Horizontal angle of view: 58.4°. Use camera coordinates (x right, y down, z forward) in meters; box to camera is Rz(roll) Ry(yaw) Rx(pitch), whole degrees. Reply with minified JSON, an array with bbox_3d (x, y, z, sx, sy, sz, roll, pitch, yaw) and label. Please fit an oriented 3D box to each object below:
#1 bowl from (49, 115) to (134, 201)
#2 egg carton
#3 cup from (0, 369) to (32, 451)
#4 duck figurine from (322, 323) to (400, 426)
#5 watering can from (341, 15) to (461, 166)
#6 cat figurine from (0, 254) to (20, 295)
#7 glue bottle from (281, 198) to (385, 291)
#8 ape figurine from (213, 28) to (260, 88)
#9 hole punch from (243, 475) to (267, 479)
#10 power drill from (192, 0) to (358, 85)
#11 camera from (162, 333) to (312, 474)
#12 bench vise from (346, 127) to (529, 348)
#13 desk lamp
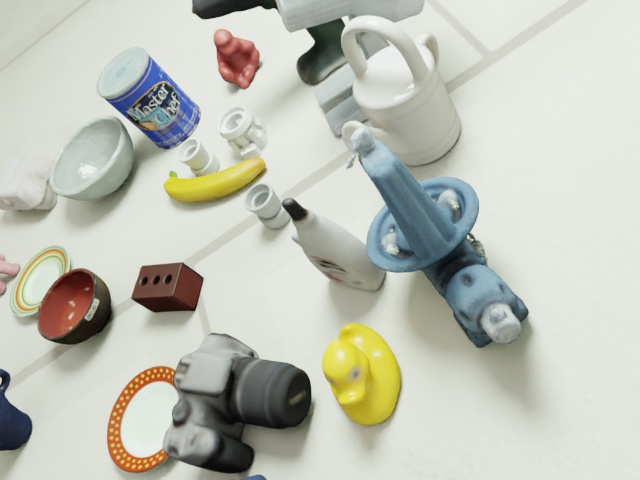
[{"bbox_3d":[-0.381,-0.130,0.995,0.167,0.075,0.167,-15,55,23],"label":"bowl"},{"bbox_3d":[-0.556,-0.103,1.086,0.149,0.070,0.107,-1,62,30],"label":"egg carton"},{"bbox_3d":[-0.444,0.242,0.790,0.091,0.095,0.118,12,69,36],"label":"cup"},{"bbox_3d":[0.032,0.128,0.581,0.077,0.086,0.104,-20,53,19],"label":"duck figurine"},{"bbox_3d":[0.087,-0.173,0.662,0.100,0.195,0.173,-4,60,29],"label":"watering can"},{"bbox_3d":[-0.615,0.034,1.005,0.127,0.118,0.067,15,71,37],"label":"cat figurine"},{"bbox_3d":[0.006,0.002,0.617,0.077,0.174,0.037,8,66,34],"label":"glue bottle"},{"bbox_3d":[-0.145,-0.311,0.954,0.078,0.092,0.076,-34,50,9],"label":"ape figurine"},{"bbox_3d":[-0.091,0.286,0.554,0.108,0.091,0.101,-29,51,13],"label":"hole punch"},{"bbox_3d":[-0.039,-0.331,0.826,0.229,0.209,0.075,-36,50,7],"label":"power drill"},{"bbox_3d":[-0.088,0.175,0.615,0.136,0.101,0.143,0,62,31],"label":"camera"},{"bbox_3d":[0.114,-0.009,0.528,0.121,0.220,0.206,-51,50,-5],"label":"bench vise"},{"bbox_3d":[0.049,-0.273,0.734,0.203,0.214,0.117,-31,51,11],"label":"desk lamp"}]
